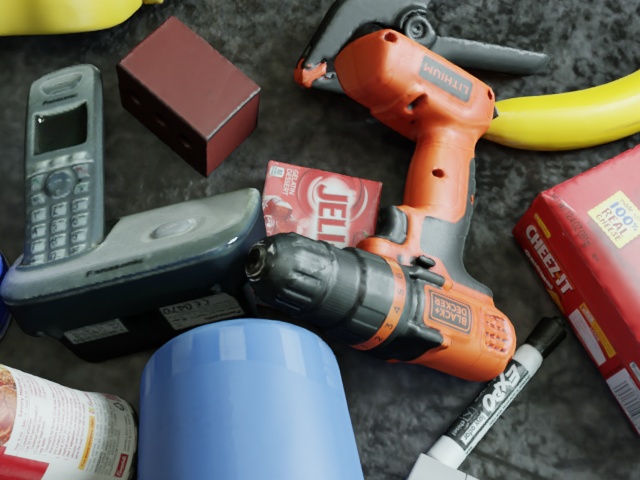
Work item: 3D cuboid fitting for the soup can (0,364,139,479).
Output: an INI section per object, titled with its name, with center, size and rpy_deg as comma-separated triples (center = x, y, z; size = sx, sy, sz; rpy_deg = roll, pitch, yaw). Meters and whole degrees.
[soup can]
center = -0.153, 0.102, 0.554
size = 0.102, 0.069, 0.068
rpy_deg = 24, 61, -39

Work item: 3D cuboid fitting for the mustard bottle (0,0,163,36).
[mustard bottle]
center = -0.178, -0.168, 0.682
size = 0.191, 0.058, 0.096
rpy_deg = -5, 41, -9

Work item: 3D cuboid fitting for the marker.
[marker]
center = 0.107, 0.090, 0.634
size = 0.020, 0.020, 0.121
rpy_deg = 41, 71, 10

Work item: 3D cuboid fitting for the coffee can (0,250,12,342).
[coffee can]
center = -0.226, 0.011, 0.568
size = 0.102, 0.140, 0.103
rpy_deg = 2, 68, -5

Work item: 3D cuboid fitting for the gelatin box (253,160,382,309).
[gelatin box]
center = -0.004, 0.001, 0.653
size = 0.073, 0.030, 0.089
rpy_deg = 12, 68, -2

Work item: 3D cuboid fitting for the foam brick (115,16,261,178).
[foam brick]
center = -0.082, -0.090, 0.669
size = 0.078, 0.053, 0.051
rpy_deg = 40, 70, 11

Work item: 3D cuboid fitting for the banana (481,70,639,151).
[banana]
center = 0.195, -0.098, 0.710
size = 0.197, 0.037, 0.070
rpy_deg = -28, 56, -16

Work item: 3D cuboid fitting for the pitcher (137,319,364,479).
[pitcher]
center = -0.024, 0.169, 0.520
size = 0.144, 0.149, 0.243
rpy_deg = 2, 52, -14

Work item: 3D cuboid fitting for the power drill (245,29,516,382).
[power drill]
center = 0.040, -0.023, 0.615
size = 0.184, 0.057, 0.187
rpy_deg = 24, 61, -36

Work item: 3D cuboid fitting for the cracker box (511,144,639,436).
[cracker box]
center = 0.253, 0.008, 0.653
size = 0.213, 0.072, 0.164
rpy_deg = -25, 73, -15

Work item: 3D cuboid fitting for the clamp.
[clamp]
center = 0.061, -0.148, 0.695
size = 0.171, 0.039, 0.120
rpy_deg = -17, 96, -12
